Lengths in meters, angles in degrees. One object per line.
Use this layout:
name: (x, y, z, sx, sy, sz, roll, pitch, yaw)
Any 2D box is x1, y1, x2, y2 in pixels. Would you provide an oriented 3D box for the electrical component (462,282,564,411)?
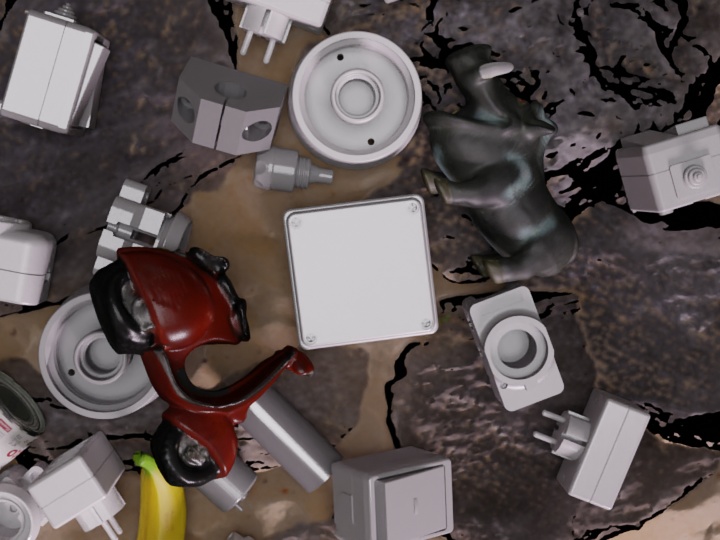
electrical component: (0.121, 0.060, 0.852, 0.050, 0.055, 0.089, -21, 95, -1)

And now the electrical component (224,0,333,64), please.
electrical component: (-0.069, -0.198, 0.828, 0.083, 0.047, 0.075, 20, 93, -4)

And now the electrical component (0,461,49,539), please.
electrical component: (-0.276, 0.191, 0.845, 0.078, 0.057, 0.058, -45, 95, 1)

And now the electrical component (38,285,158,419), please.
electrical component: (-0.196, 0.064, 0.837, 0.108, 0.060, 0.108, 0, 95, -2)

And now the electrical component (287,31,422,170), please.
electrical component: (-0.003, -0.132, 0.829, 0.108, 0.060, 0.108, 0, 95, -2)

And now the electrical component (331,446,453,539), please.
electrical component: (0.033, 0.178, 0.843, 0.096, 0.061, 0.061, -5, 95, -34)

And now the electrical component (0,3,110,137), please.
electrical component: (-0.226, -0.153, 0.817, 0.061, 0.061, 0.096, 17, 94, -4)

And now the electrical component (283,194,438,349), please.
electrical component: (0.000, 0.000, 0.842, 0.109, 0.056, 0.108, -7, 95, -2)

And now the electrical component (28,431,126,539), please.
electrical component: (-0.208, 0.176, 0.834, 0.047, 0.083, 0.075, -32, 95, 0)

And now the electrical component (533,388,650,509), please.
electrical component: (0.178, 0.136, 0.866, 0.076, 0.047, 0.083, 22, 94, -3)

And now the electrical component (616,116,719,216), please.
electrical component: (0.242, -0.080, 0.826, 0.062, 0.096, 0.061, -17, 95, -1)

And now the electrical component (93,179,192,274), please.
electrical component: (-0.165, -0.024, 0.833, 0.057, 0.058, 0.078, 19, 89, -2)

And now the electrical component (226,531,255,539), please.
electrical component: (-0.110, 0.273, 0.849, 0.057, 0.078, 0.113, 38, 92, -8)

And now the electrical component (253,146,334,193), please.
electrical component: (-0.052, -0.077, 0.845, 0.061, 0.035, 0.035, 8, 94, -5)

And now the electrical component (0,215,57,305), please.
electrical component: (-0.287, -0.012, 0.830, 0.095, 0.053, 0.059, 11, 94, -3)

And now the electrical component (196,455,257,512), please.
electrical component: (-0.118, 0.158, 0.858, 0.078, 0.040, 0.040, 43, 92, -5)

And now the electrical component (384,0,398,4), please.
electrical component: (0.055, -0.246, 0.825, 0.077, 0.066, 0.047, -26, 96, -29)
